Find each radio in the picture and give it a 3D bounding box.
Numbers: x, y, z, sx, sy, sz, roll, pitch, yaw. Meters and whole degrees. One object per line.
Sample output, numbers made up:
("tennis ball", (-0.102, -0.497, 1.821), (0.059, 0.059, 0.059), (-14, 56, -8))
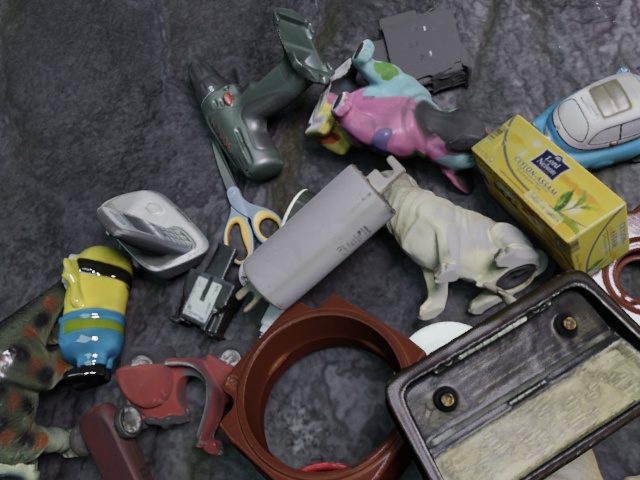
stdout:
("radio", (0.178, 0.133, 0.480), (0.230, 0.073, 0.131), (-28, 65, -9))

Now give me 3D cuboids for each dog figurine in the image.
("dog figurine", (0.109, -0.139, 0.692), (0.219, 0.191, 0.108), (28, 75, -15))
("dog figurine", (0.157, -0.018, 0.647), (0.172, 0.121, 0.191), (-1, 49, -21))

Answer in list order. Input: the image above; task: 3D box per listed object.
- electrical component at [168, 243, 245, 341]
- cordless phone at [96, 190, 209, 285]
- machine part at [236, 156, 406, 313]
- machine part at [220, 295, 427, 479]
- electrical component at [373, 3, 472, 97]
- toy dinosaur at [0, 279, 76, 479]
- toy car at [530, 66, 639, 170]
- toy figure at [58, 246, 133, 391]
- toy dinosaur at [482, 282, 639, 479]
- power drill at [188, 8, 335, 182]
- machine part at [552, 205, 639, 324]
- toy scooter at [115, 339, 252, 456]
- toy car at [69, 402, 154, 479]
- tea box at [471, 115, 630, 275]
("electrical component", (-0.140, 0.066, 0.708), (0.075, 0.047, 0.119), (16, 77, 17))
("cordless phone", (-0.241, -0.020, 0.689), (0.147, 0.184, 0.089), (43, 91, 21))
("machine part", (-0.001, -0.002, 0.602), (0.243, 0.079, 0.079), (-40, 68, 9))
("machine part", (0.009, 0.174, 0.582), (0.201, 0.087, 0.201), (29, 63, 32))
("electrical component", (0.131, -0.252, 0.741), (0.134, 0.058, 0.115), (-13, 68, 9))
("toy dinosaur", (-0.373, 0.186, 0.651), (0.131, 0.192, 0.405), (-6, 73, 9))
("toy car", (0.335, -0.146, 0.635), (0.162, 0.102, 0.109), (-16, 69, 6))
("toy figure", (-0.284, 0.094, 0.685), (0.089, 0.082, 0.180), (5, 57, -30))
("toy dinosaur", (0.234, 0.275, 0.516), (0.199, 0.105, 0.471), (-2, 76, 14))
("power drill", (-0.090, -0.212, 0.732), (0.207, 0.086, 0.232), (-35, 70, 30))
("machine part", (0.355, 0.045, 0.593), (0.179, 0.056, 0.179), (-4, 72, 14))
("toy scooter", (-0.167, 0.195, 0.662), (0.184, 0.075, 0.135), (-5, 77, 10))
("toy car", (-0.222, 0.287, 0.636), (0.089, 0.053, 0.202), (-28, 87, 16))
("tea box", (0.249, -0.048, 0.588), (0.068, 0.098, 0.170), (-37, 50, 7))
